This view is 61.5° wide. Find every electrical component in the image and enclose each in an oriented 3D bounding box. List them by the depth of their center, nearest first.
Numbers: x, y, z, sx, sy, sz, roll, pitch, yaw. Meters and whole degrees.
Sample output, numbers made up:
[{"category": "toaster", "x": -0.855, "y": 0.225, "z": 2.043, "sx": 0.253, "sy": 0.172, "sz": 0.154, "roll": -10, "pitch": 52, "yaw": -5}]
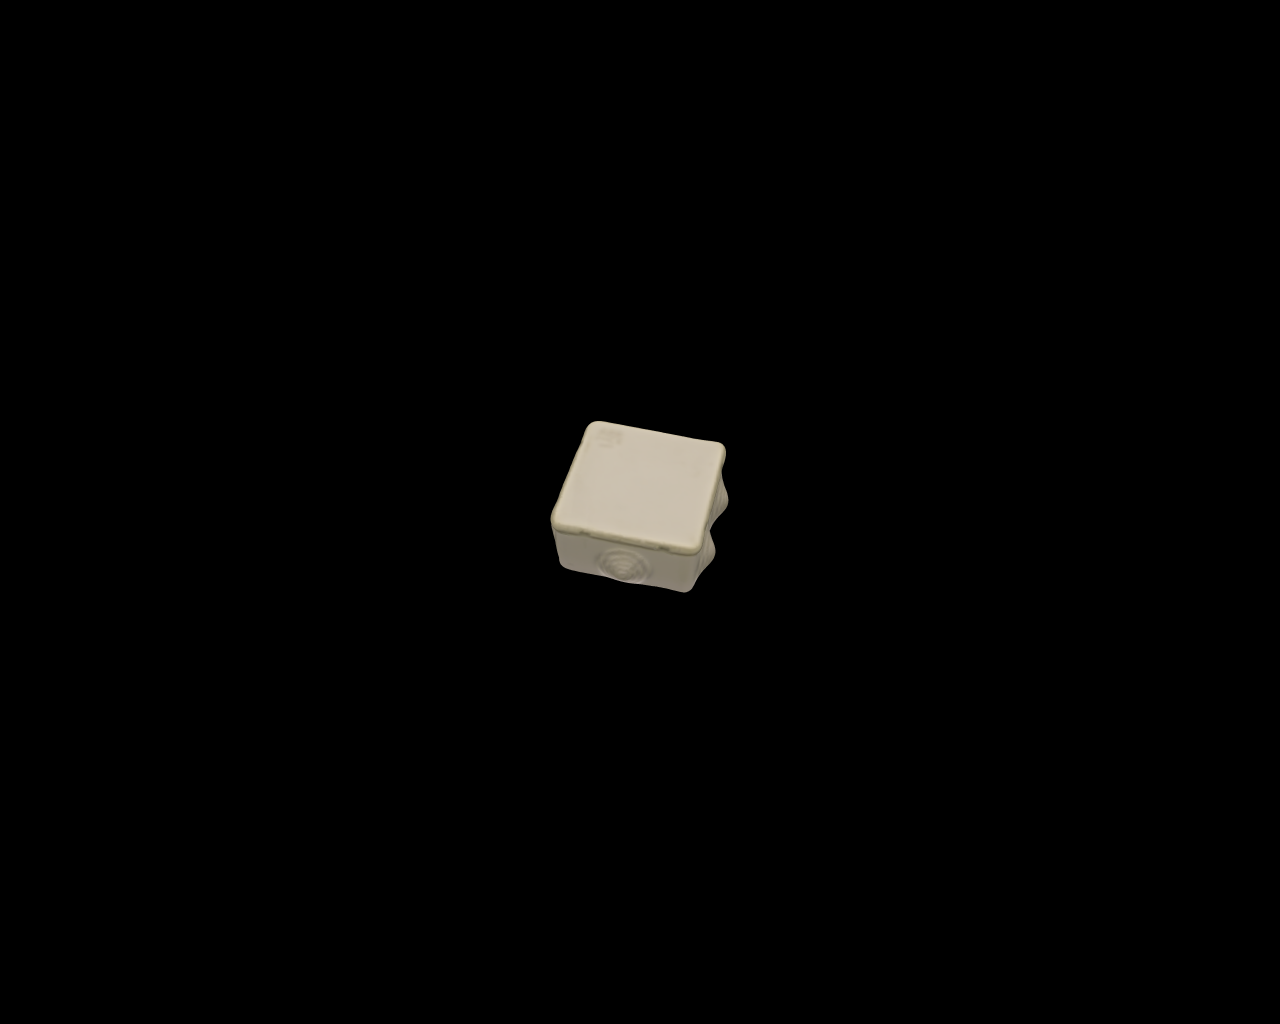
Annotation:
[{"category": "electrical component", "x": 0.001, "y": -0.003, "z": 0.650, "sx": 0.100, "sy": 0.100, "sz": 0.048, "roll": 11, "pitch": -39, "yaw": 9}]
